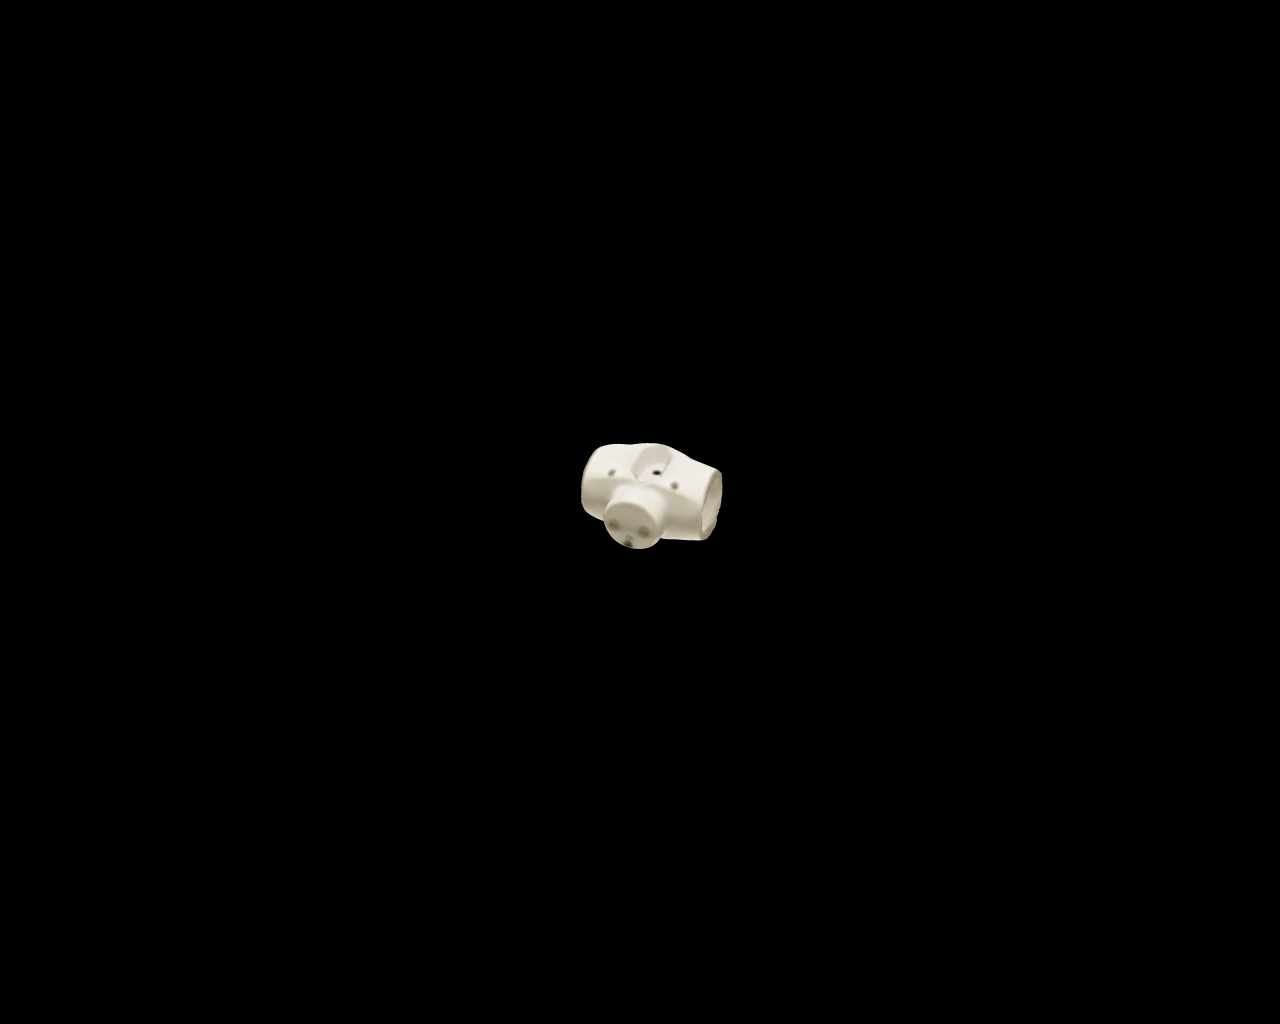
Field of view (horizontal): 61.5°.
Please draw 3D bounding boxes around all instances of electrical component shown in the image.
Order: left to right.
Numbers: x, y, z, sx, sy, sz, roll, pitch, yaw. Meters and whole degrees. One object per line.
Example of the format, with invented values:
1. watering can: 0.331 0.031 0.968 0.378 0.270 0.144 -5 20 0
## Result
1. electrical component: 0.001 -0.003 0.650 0.077 0.043 0.079 14 40 17
